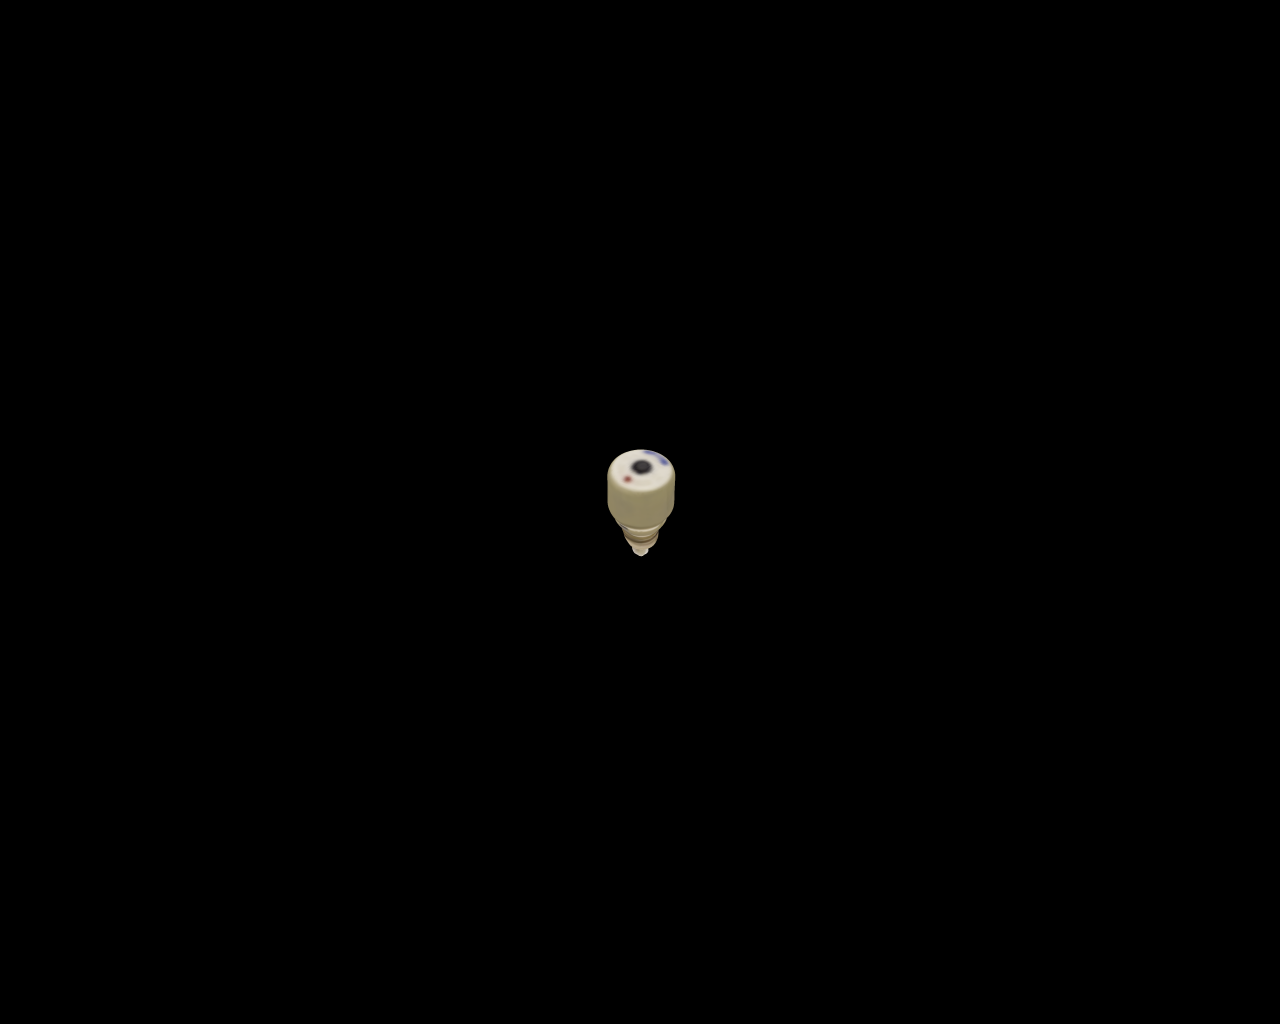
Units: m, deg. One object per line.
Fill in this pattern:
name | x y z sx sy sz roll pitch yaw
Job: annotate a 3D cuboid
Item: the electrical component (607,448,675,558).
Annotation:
electrical component | 0.001 -0.003 0.650 0.040 0.040 0.078 0 -44 0
